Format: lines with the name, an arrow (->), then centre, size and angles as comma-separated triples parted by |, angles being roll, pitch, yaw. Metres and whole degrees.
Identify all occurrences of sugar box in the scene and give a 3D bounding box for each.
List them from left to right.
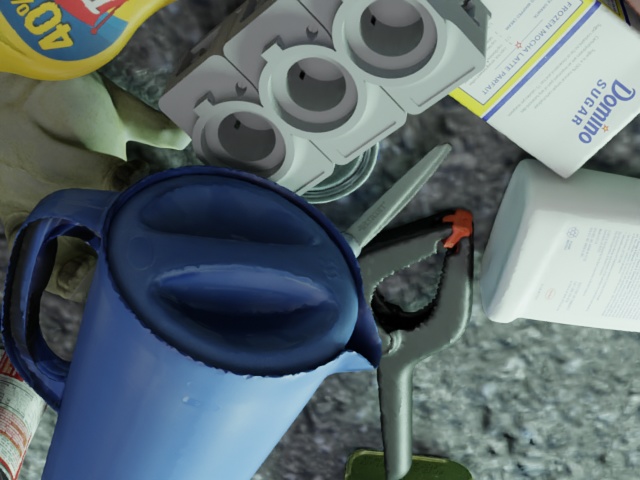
sugar box -> 0.100, -0.119, 0.581 | 0.176, 0.048, 0.093 | 32, 123, -19

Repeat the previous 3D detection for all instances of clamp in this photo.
clamp -> 0.044, 0.067, 0.716 | 0.164, 0.036, 0.210 | 38, 119, -10

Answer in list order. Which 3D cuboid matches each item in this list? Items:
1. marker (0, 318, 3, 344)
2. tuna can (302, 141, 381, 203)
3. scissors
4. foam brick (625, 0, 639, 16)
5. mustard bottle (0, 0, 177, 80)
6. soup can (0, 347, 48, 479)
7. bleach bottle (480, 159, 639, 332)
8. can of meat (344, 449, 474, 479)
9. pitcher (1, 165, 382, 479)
marker -> -0.267, 0.054, 0.755 | 0.121, 0.020, 0.020 | 15, 125, -4
tuna can -> -0.005, -0.065, 0.636 | 0.086, 0.033, 0.086 | 3, 125, 4
scissors -> -0.004, 0.001, 0.672 | 0.096, 0.016, 0.202 | 31, 116, 7
foam brick -> 0.194, -0.147, 0.547 | 0.051, 0.053, 0.078 | 38, 121, -19
mustard bottle -> -0.125, -0.136, 0.533 | 0.191, 0.058, 0.096 | -35, 114, -7
soup can -> -0.235, 0.133, 0.756 | 0.068, 0.102, 0.068 | 3, 125, 4
bleach bottle -> 0.233, 0.021, 0.654 | 0.250, 0.068, 0.103 | 11, 126, -4
can of meat -> 0.063, 0.209, 0.805 | 0.102, 0.057, 0.084 | 6, 123, 2
pitcher -> -0.089, 0.081, 0.584 | 0.144, 0.149, 0.243 | -11, 145, -36
